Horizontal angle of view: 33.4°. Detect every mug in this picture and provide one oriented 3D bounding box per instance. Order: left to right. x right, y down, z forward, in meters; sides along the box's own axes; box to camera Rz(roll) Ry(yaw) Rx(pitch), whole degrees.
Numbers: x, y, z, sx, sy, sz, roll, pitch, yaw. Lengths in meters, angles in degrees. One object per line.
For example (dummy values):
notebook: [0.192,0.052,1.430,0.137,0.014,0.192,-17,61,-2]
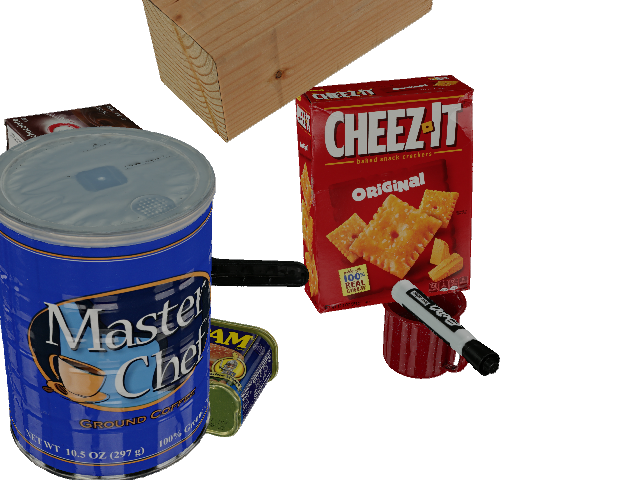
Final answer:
mug: [0.119,0.103,1.171,0.093,0.081,0.117,-24,40,-35]

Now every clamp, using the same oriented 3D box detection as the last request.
clamp: [-0.140,0.037,1.072,0.210,0.036,0.164,11,21,37]

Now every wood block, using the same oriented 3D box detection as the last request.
wood block: [-0.019,-0.178,0.804,0.205,0.090,0.091,-35,-29,-20]

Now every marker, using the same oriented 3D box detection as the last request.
marker: [0.092,0.064,0.788,0.020,0.020,0.121,0,25,-31]

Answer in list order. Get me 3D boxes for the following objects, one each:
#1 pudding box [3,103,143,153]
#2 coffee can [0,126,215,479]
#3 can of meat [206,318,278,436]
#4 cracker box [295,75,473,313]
pudding box: [-0.167,-0.058,0.783,0.089,0.039,0.114,-14,36,-38]
coffee can: [-0.103,0.030,0.515,0.103,0.140,0.103,3,31,-2]
can of meat: [-0.097,0.111,0.882,0.102,0.057,0.083,10,31,16]
cracker box: [0.065,-0.046,1.051,0.164,0.214,0.072,-7,22,-13]
